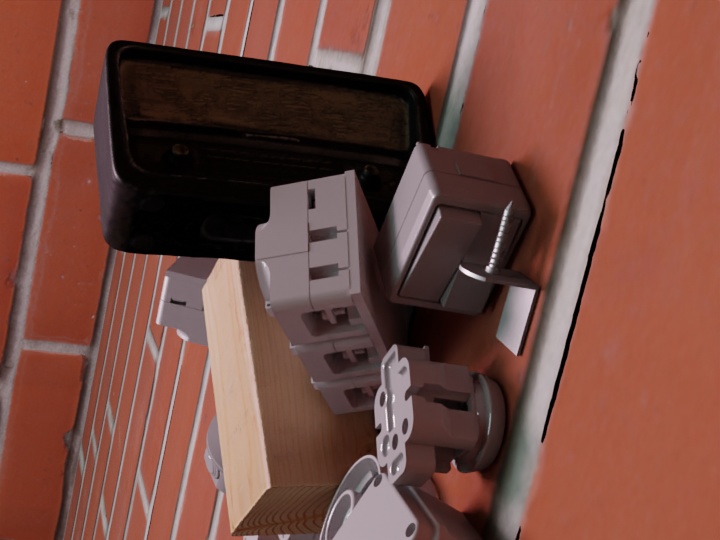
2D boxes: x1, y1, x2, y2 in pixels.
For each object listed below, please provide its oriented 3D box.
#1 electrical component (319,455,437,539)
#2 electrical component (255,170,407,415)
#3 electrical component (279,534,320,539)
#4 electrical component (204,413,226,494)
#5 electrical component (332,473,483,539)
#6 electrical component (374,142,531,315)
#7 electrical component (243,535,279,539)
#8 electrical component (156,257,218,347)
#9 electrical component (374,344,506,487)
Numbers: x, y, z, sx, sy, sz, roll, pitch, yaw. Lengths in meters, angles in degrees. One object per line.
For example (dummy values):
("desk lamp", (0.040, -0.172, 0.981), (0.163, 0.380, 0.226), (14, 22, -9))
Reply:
("electrical component", (0.014, 0.169, 0.680), (0.099, 0.064, 0.099), (-58, 17, 30))
("electrical component", (-0.014, 0.020, 0.688), (0.150, 0.062, 0.089), (66, -163, -55))
("electrical component", (-0.066, 0.168, 0.866), (0.138, 0.074, 0.052), (-125, 48, -65))
("electrical component", (-0.100, 0.161, 0.964), (0.051, 0.080, 0.080), (114, 157, -51))
("electrical component", (0.014, 0.178, 0.589), (0.113, 0.057, 0.078), (-56, 21, 3))
("electrical component", (0.050, -0.015, 0.628), (0.061, 0.062, 0.096), (-103, 29, -50))
("electrical component", (-0.094, 0.260, 0.903), (0.052, 0.074, 0.138), (142, 135, -64))
("electrical component", (-0.136, 0.022, 1.055), (0.150, 0.089, 0.061), (-74, -2, -75))
("electrical component", (0.045, 0.083, 0.603), (0.058, 0.057, 0.078), (122, 152, -50))
